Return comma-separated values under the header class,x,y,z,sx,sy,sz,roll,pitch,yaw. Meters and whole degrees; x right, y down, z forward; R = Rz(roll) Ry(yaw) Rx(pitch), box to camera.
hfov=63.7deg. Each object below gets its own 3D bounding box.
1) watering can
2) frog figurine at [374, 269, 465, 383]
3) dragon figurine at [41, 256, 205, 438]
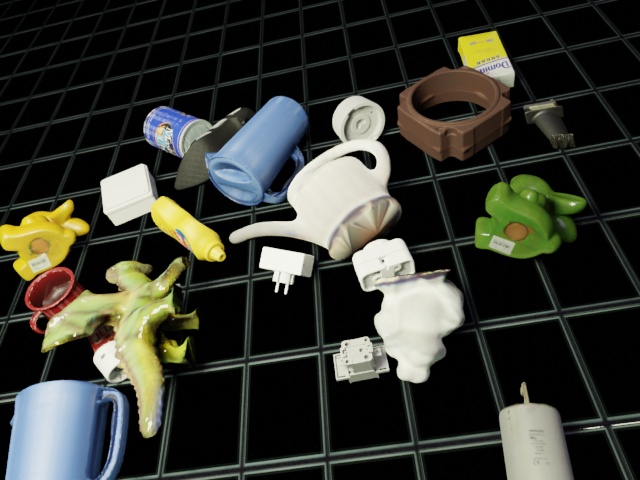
class,x,y,z,sx,sy,sz,roll,pitch,yaw
watering can,0.003,-0.049,0.965,0.347,0.102,0.228,-39,53,1
frog figurine,0.154,0.130,0.785,0.137,0.122,0.160,-8,85,-1
dragon figurine,-0.328,0.148,0.840,0.242,0.119,0.419,-9,31,5
